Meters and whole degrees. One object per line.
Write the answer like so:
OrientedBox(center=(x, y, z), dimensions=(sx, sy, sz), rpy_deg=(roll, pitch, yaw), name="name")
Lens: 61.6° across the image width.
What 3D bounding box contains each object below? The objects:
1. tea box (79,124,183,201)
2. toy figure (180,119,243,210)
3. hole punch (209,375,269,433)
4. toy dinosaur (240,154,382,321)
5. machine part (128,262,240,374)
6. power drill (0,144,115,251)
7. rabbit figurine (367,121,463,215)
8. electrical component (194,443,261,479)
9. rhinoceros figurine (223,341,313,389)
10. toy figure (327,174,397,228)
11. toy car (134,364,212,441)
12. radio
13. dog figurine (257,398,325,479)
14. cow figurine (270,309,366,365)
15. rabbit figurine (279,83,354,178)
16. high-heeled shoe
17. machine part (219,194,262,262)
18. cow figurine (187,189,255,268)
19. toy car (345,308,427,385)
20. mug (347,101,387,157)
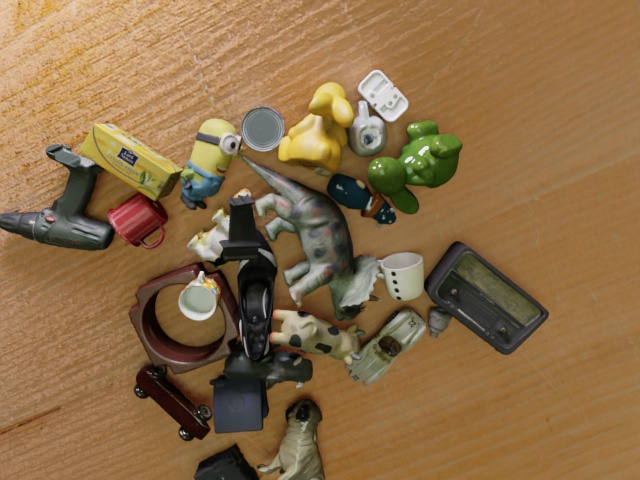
OrientedBox(center=(-0.363, -0.153, 1.048), dimensions=(0.169, 0.098, 0.068), rpy_deg=(35, 101, -4), name="tea box")
OrientedBox(center=(-0.221, -0.149, 1.054), dimensions=(0.089, 0.082, 0.180), rpy_deg=(30, 104, -7), name="toy figure")
OrientedBox(center=(-0.173, 0.352, 1.160), dimensions=(0.142, 0.092, 0.115), rpy_deg=(-6, 99, 6), name="hole punch")
OrientedBox(center=(-0.005, -0.009, 1.065), dimensions=(0.192, 0.131, 0.404), rpy_deg=(-21, 96, -7), name="toy dinosaur")
OrientedBox(center=(-0.274, 0.160, 1.121), dimensions=(0.201, 0.087, 0.200), rpy_deg=(-21, 101, 5), name="machine part")
OrientedBox(center=(-0.521, -0.081, 1.071), dimensions=(0.232, 0.086, 0.207), rpy_deg=(19, 104, -5), name="power drill")
OrientedBox(center=(0.160, -0.133, 1.020), dimensions=(0.170, 0.121, 0.158), rpy_deg=(-20, 140, -19), name="rabbit figurine")
OrientedBox(center=(-0.219, 0.546, 1.218), dimensions=(0.134, 0.058, 0.115), rpy_deg=(-32, 98, 8), name="electrical component")
OrientedBox(center=(-0.107, 0.260, 1.121), dimensions=(0.190, 0.112, 0.073), rpy_deg=(1, 100, 13), name="rhinoceros figurine")
OrientedBox(center=(0.088, -0.079, 1.064), dimensions=(0.154, 0.064, 0.058), rpy_deg=(27, 64, -22), name="toy figure")
OrientedBox(center=(-0.317, 0.350, 1.169), dimensions=(0.202, 0.053, 0.089), rpy_deg=(40, 108, 5), name="toy car")
OrientedBox(center=(0.333, 0.120, 1.099), dimensions=(0.229, 0.073, 0.131), rpy_deg=(38, 100, -6), name="radio")
OrientedBox(center=(-0.023, 0.459, 1.181), dimensions=(0.172, 0.121, 0.190), rpy_deg=(35, 83, -39), name="dog figurine")
OrientedBox(center=(0.006, 0.197, 1.091), dimensions=(0.127, 0.194, 0.085), rpy_deg=(-4, 66, 41), name="cow figurine")
OrientedBox(center=(0.002, -0.219, 1.003), dimensions=(0.122, 0.162, 0.173), rpy_deg=(19, 80, -5), name="rabbit figurine")
OrientedBox(center=(-0.131, 0.114, 1.075), dimensions=(0.086, 0.145, 0.248), rpy_deg=(-4, 104, 2), name="high-heeled shoe")
OrientedBox(center=(-0.153, -0.020, 1.037), dimensions=(0.084, 0.039, 0.138), rpy_deg=(4, 114, -5), name="machine part")
OrientedBox(center=(-0.180, -0.021, 1.086), dimensions=(0.098, 0.068, 0.167), rpy_deg=(43, 103, -13), name="cow figurine")
OrientedBox(center=(0.138, 0.227, 1.137), dimensions=(0.073, 0.056, 0.201), rpy_deg=(43, 100, -7), name="toy car")
OrientedBox(center=(0.091, -0.208, 1.017), dimensions=(0.081, 0.107, 0.109), rpy_deg=(-4, 104, 1), name="mug")
